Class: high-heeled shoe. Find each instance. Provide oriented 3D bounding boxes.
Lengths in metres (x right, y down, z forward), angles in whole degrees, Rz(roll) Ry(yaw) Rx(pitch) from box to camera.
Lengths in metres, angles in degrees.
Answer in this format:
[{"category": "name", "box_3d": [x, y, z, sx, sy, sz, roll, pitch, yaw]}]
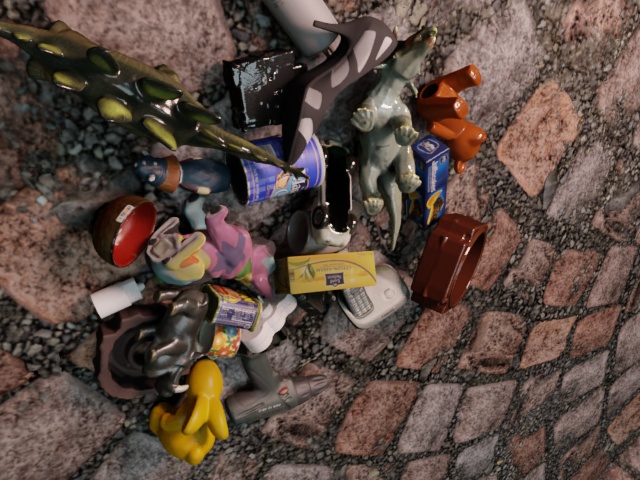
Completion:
[{"category": "high-heeled shoe", "box_3d": [0.029, -0.227, 0.843, 0.145, 0.086, 0.248, 9, 107, -25]}]

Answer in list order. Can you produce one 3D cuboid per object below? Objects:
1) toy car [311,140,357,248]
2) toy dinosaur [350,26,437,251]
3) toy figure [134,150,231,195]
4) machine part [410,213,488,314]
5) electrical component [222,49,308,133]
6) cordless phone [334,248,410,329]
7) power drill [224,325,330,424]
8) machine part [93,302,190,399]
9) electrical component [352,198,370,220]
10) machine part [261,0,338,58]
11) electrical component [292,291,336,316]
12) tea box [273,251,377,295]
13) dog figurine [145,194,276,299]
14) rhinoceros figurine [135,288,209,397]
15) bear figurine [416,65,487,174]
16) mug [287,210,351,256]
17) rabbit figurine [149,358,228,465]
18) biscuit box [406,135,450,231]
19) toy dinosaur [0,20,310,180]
[{"category": "toy car", "box_3d": [0.022, -0.086, 0.965, 0.073, 0.056, 0.201, 10, 70, -29]}, {"category": "toy dinosaur", "box_3d": [0.118, -0.184, 0.974, 0.131, 0.192, 0.404, 4, 135, 5]}, {"category": "toy figure", "box_3d": [-0.218, -0.102, 0.849, 0.154, 0.064, 0.057, 1, 122, -33]}, {"category": "machine part", "box_3d": [0.283, 0.049, 1.159, 0.201, 0.087, 0.201, -9, 118, -60]}, {"category": "electrical component", "box_3d": [-0.082, -0.245, 0.870, 0.134, 0.058, 0.114, -21, 123, -21]}, {"category": "cordless phone", "box_3d": [0.094, 0.079, 1.115, 0.146, 0.089, 0.184, -31, 116, -15]}, {"category": "power drill", "box_3d": [-0.091, 0.266, 1.095, 0.232, 0.086, 0.207, -19, 128, -20]}, {"category": "machine part", "box_3d": [-0.305, 0.190, 0.936, 0.179, 0.056, 0.179, -13, 117, -27]}, {"category": "electrical component", "box_3d": [0.058, -0.050, 1.067, 0.094, 0.021, 0.063, 24, 98, -38]}, {"category": "machine part", "box_3d": [-0.044, -0.369, 0.822, 0.079, 0.079, 0.243, -48, 128, -4]}, {"category": "electrical component", "box_3d": [-0.013, 0.103, 1.068, 0.045, 0.078, 0.102, -25, 126, 25]}, {"category": "tea box", "box_3d": [0.007, 0.061, 0.992, 0.169, 0.098, 0.068, -3, 84, -23]}, {"category": "dog figurine", "box_3d": [-0.167, 0.041, 0.915, 0.191, 0.109, 0.219, -51, 133, -21]}, {"category": "rhinoceros figurine", "box_3d": [-0.243, 0.168, 0.893, 0.112, 0.073, 0.190, 11, 102, -47]}, {"category": "bear figurine", "box_3d": [0.278, -0.226, 1.055, 0.195, 0.132, 0.120, 43, 65, -31]}, {"category": "mug", "box_3d": [-0.002, -0.003, 1.019, 0.107, 0.081, 0.109, 3, 136, -30]}, {"category": "rabbit figurine", "box_3d": [-0.229, 0.306, 0.980, 0.122, 0.162, 0.173, 18, 96, -24]}, {"category": "biscuit box", "box_3d": [0.214, -0.111, 1.074, 0.063, 0.059, 0.202, -31, 142, -16]}, {"category": "toy dinosaur", "box_3d": [-0.227, -0.181, 0.724, 0.471, 0.199, 0.105, 17, 105, -34]}]
